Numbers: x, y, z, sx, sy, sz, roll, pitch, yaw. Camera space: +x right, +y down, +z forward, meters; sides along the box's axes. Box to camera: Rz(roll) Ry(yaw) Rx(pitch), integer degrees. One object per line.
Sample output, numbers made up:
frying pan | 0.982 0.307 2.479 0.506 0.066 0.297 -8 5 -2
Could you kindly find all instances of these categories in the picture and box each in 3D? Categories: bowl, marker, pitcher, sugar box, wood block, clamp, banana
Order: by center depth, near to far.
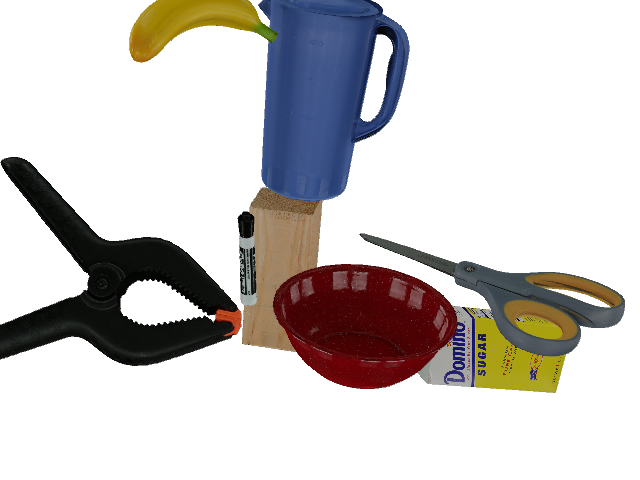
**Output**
clamp | -0.158 0.026 0.768 0.210 0.164 0.036 7 -18 -2
bowl | 0.037 0.082 0.939 0.162 0.055 0.162 4 27 -2
banana | -0.120 -0.212 1.022 0.070 0.037 0.197 45 38 19
marker | -0.083 0.020 1.211 0.020 0.121 0.020 0 33 0
pitcher | 0.003 -0.173 1.286 0.144 0.243 0.149 -6 28 -27
sugar box | 0.212 0.133 1.306 0.176 0.093 0.048 5 17 -18
wood block | -0.054 0.040 1.497 0.090 0.206 0.090 7 22 6

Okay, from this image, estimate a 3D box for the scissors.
scissors | 0.103 0.035 0.732 0.202 0.016 0.096 11 32 22
